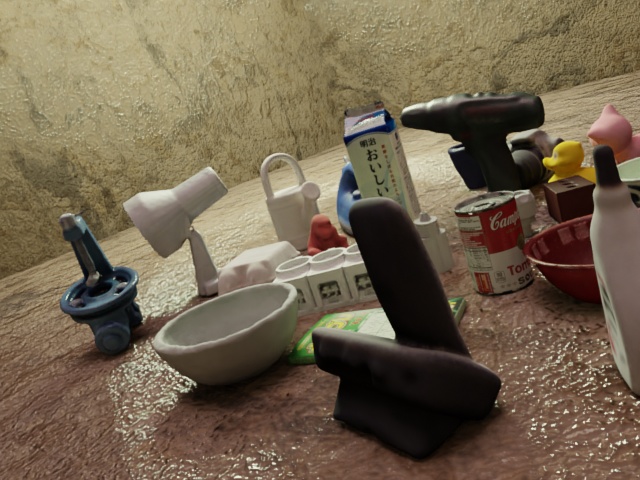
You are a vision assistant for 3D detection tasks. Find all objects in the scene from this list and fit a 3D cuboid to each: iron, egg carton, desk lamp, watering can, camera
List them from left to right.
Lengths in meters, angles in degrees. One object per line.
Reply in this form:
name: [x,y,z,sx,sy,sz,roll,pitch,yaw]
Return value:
desk lamp: [-0.220,-0.011,1.031,0.203,0.214,0.117,-20,13,-10]
egg carton: [-0.094,0.055,0.907,0.107,0.069,0.150,-13,13,20]
watering can: [-0.053,-0.081,1.146,0.172,0.194,0.101,-8,16,37]
iron: [0.091,-0.091,1.111,0.118,0.141,0.258,-19,13,-6]
camera: [0.359,-0.140,1.043,0.142,0.101,0.137,-4,18,46]

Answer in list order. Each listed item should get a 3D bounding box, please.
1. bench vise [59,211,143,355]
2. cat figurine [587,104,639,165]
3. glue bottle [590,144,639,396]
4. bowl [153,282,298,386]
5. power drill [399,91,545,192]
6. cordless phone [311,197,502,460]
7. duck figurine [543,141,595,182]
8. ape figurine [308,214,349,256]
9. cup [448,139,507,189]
bench vise: [-0.363,0.060,0.910,0.122,0.220,0.206,-25,14,-28]
cat figurine: [0.493,-0.165,0.922,0.127,0.118,0.067,-16,13,9]
glue bottle: [0.212,0.017,0.399,0.037,0.173,0.078,-15,13,14]
bowl: [-0.094,0.113,0.640,0.167,0.075,0.167,-17,12,4]
power drill: [0.262,-0.147,0.954,0.229,0.208,0.076,-11,14,28]
cordless phone: [0.047,0.054,0.441,0.094,0.185,0.147,-27,16,-36]
duck figurine: [0.402,-0.115,0.904,0.104,0.086,0.078,-6,17,44]
ape figurine: [0.009,0.003,0.932,0.078,0.092,0.076,-23,14,-22]
cup: [0.329,-0.157,1.169,0.117,0.095,0.092,-12,14,24]
